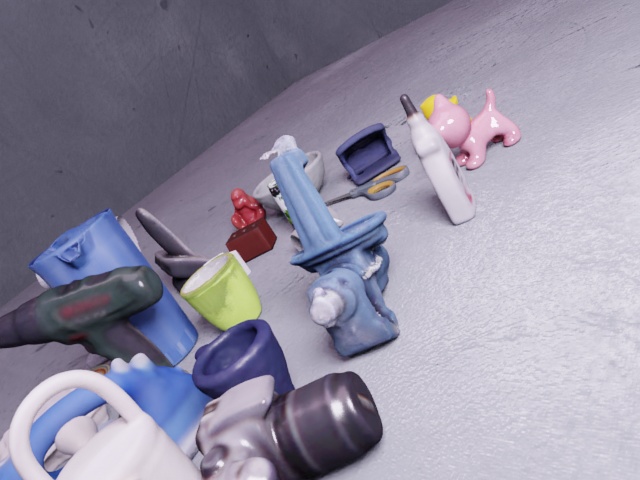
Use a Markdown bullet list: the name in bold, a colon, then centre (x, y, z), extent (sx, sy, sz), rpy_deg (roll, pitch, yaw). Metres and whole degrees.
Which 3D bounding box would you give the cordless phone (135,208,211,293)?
- **cordless phone**: centre (-0.295, 0.006, 1.123), extent (0.094, 0.185, 0.147), rpy_deg (-41, 21, -19)

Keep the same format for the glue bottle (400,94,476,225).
- **glue bottle**: centre (0.143, -0.106, 0.717), extent (0.037, 0.173, 0.078), rpy_deg (-26, 21, 21)

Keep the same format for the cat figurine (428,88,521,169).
- **cat figurine**: centre (0.214, -0.171, 0.844), extent (0.128, 0.118, 0.067), rpy_deg (-34, 20, -2)

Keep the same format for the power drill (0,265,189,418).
- **power drill**: centre (-0.284, 0.140, 0.749), extent (0.229, 0.209, 0.075), rpy_deg (-31, 20, 6)

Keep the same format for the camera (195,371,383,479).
- **camera**: centre (-0.026, 0.162, 0.455), extent (0.136, 0.101, 0.143), rpy_deg (-29, 20, 13)

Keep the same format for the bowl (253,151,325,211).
- **bowl**: centre (-0.052, -0.109, 1.182), extent (0.167, 0.075, 0.167), rpy_deg (-29, 20, 12)

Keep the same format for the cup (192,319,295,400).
- **cup**: centre (-0.076, 0.144, 0.586), extent (0.117, 0.095, 0.092), rpy_deg (-11, 30, 47)

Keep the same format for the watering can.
- **watering can**: centre (-0.175, 0.193, 0.475), extent (0.172, 0.194, 0.101), rpy_deg (-19, 24, 35)

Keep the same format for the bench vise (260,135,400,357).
- **bench vise**: centre (0.016, -0.004, 0.605), extent (0.121, 0.220, 0.207), rpy_deg (-32, 20, 4)

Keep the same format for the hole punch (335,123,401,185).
- **hole punch**: centre (0.083, -0.169, 1.086), extent (0.108, 0.091, 0.101), rpy_deg (-32, 20, 5)

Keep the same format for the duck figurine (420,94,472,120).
- **duck figurine**: centre (0.205, -0.208, 0.996), extent (0.104, 0.086, 0.077), rpy_deg (-29, 20, 11)

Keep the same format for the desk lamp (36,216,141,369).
- **desk lamp**: centre (-0.387, 0.087, 1.031), extent (0.203, 0.214, 0.117), rpy_deg (-33, 20, 2)

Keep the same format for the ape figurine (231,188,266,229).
- **ape figurine**: centre (-0.161, -0.069, 1.230), extent (0.077, 0.092, 0.076), rpy_deg (-24, 22, 26)

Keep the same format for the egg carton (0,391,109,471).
- **egg carton**: centre (-0.370, 0.267, 0.795), extent (0.150, 0.069, 0.107), rpy_deg (-44, 22, -28)

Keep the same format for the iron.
- **iron**: centre (-0.223, 0.205, 0.601), extent (0.118, 0.142, 0.259), rpy_deg (-6, 33, 52)
